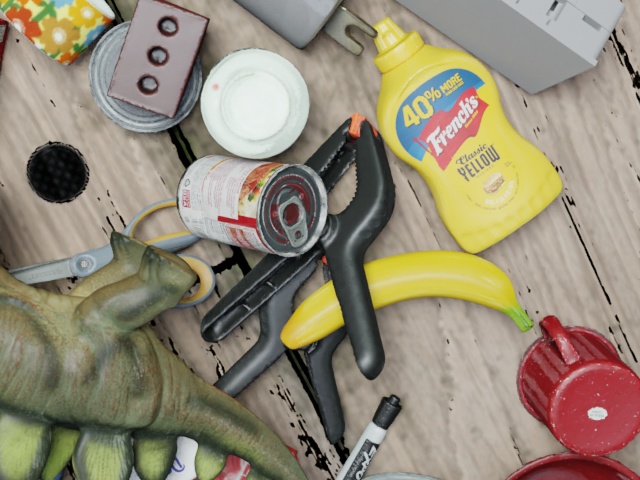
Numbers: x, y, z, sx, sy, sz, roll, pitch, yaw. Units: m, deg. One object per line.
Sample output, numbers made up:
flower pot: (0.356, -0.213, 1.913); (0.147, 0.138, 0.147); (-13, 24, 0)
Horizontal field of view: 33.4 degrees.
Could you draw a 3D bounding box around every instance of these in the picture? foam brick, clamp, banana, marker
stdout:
foam brick: (-0.117, -0.135, 0.779); (0.053, 0.051, 0.078); (19, 99, -8)
clamp: (-0.010, 0.086, 0.874); (0.120, 0.039, 0.171); (24, 97, -20)
banana: (0.066, 0.043, 0.834); (0.198, 0.037, 0.069); (-5, 66, 2)
marker: (0.035, 0.184, 0.905); (0.020, 0.020, 0.121); (28, 99, -9)
clamp: (-0.005, 0.001, 0.825); (0.165, 0.036, 0.210); (1, 67, 31)

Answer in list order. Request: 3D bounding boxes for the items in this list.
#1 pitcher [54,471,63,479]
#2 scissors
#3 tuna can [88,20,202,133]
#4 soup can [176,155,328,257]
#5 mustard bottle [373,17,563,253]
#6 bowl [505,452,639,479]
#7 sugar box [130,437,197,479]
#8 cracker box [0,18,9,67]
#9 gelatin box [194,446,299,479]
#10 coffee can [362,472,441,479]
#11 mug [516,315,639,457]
pitcher: (-0.314, 0.251, 0.851); (0.149, 0.145, 0.243); (28, 95, -21)
scissors: (-0.167, 0.033, 0.825); (0.201, 0.016, 0.096); (-28, 92, -20)
tuna can: (-0.134, -0.127, 0.824); (0.086, 0.034, 0.086); (-1, 101, -3)
soup can: (-0.053, -0.028, 0.806); (0.068, 0.102, 0.068); (-10, 104, -42)
mustard bottle: (0.100, -0.090, 0.834); (0.096, 0.058, 0.191); (-35, 101, 5)
bowl: (0.205, 0.247, 0.910); (0.162, 0.055, 0.162); (-1, 102, -4)
sugar box: (-0.164, 0.126, 0.855); (0.093, 0.048, 0.176); (-33, 93, 4)
cracker box: (-0.338, -0.082, 0.803); (0.164, 0.072, 0.214); (14, 101, -5)
gelatin box: (-0.071, 0.200, 0.896); (0.073, 0.030, 0.089); (31, 98, -9)
coffee can: (0.070, 0.278, 0.884); (0.102, 0.103, 0.140); (5, 101, -5)
mug: (0.211, 0.115, 0.870); (0.093, 0.081, 0.117); (-24, 102, 1)
